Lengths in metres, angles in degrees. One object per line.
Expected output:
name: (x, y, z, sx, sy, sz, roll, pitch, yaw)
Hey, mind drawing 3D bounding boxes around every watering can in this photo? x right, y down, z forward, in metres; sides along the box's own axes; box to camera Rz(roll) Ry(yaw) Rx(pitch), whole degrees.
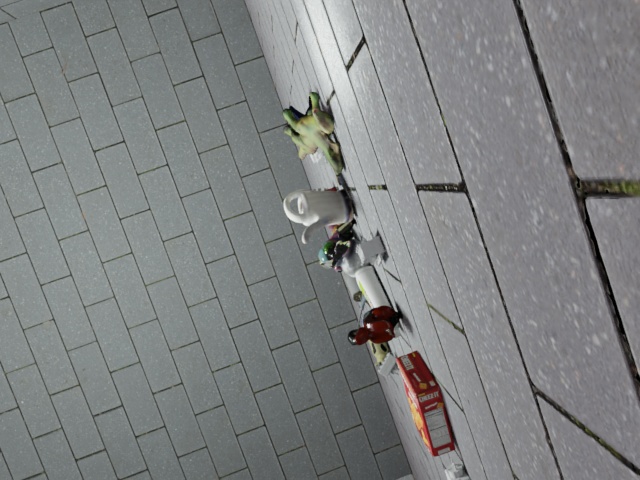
watering can: (0.005, -0.083, 1.649, 0.354, 0.225, 0.102, -114, 22, -58)

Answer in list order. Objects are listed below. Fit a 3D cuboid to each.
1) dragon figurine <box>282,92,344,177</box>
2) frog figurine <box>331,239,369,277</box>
dragon figurine: (-0.009, -0.289, 1.580, 0.246, 0.123, 0.402, 60, 170, 22)
frog figurine: (0.129, 0.074, 1.771, 0.158, 0.121, 0.141, 32, -149, -26)
